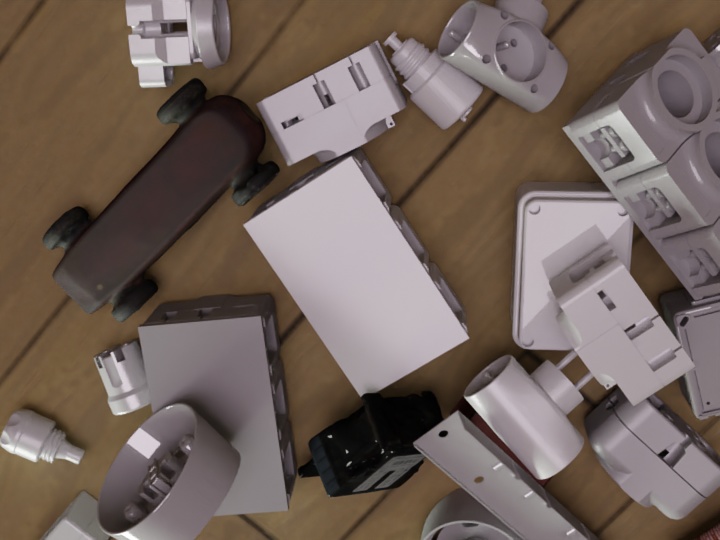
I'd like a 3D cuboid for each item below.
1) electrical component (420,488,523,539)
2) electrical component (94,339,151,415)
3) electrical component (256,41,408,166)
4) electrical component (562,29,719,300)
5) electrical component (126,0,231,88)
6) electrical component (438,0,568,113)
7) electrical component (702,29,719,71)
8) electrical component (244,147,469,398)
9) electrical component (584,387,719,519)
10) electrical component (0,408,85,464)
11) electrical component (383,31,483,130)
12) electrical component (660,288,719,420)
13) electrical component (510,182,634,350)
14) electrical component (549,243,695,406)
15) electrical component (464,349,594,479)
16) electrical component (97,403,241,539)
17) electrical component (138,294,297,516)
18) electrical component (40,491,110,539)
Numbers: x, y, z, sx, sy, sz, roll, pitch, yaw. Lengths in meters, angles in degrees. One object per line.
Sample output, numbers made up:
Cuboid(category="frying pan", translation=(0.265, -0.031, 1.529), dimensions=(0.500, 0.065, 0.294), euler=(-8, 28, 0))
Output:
Cuboid(category="electrical component", translation=(0.094, 0.218, 0.826), dimensions=(0.099, 0.064, 0.099), euler=(6, 110, 16))
Cuboid(category="electrical component", translation=(-0.175, 0.080, 0.806), dimensions=(0.040, 0.040, 0.046), euler=(-20, 98, 9))
Cuboid(category="electrical component", translation=(-0.016, -0.111, 0.737), dimensions=(0.089, 0.050, 0.055), euler=(-25, 102, 10))
Cuboid(category="electrical component", translation=(0.219, -0.068, 0.700), dimensions=(0.150, 0.062, 0.089), euler=(50, 62, -10))
Cuboid(category="electrical component", translation=(-0.121, -0.164, 0.726), dimensions=(0.057, 0.058, 0.078), euler=(-1, 105, 7))
Cuboid(category="electrical component", translation=(0.102, -0.157, 0.716), dimensions=(0.077, 0.044, 0.079), euler=(26, 80, -23))
Cuboid(category="electrical component", translation=(0.254, -0.132, 0.716), dimensions=(0.055, 0.045, 0.045), euler=(44, 103, -8))
Cuboid(category="electrical component", translation=(0.000, 0.000, 0.760), dimensions=(0.089, 0.061, 0.150), euler=(-31, 101, 11))
Cuboid(category="electrical component", translation=(0.213, 0.133, 0.787), dimensions=(0.095, 0.053, 0.059), euler=(42, 104, -8))
Cuboid(category="electrical component", translation=(-0.242, 0.132, 0.826), dimensions=(0.061, 0.035, 0.035), euler=(25, 105, -6))
Cuboid(category="electrical component", translation=(0.048, -0.131, 0.732), dimensions=(0.078, 0.040, 0.040), euler=(42, 104, -8))
Cuboid(category="electrical component", translation=(0.252, 0.046, 0.757), dimensions=(0.062, 0.061, 0.096), euler=(-15, 104, 8))
Cuboid(category="electrical component", translation=(0.147, -0.003, 0.753), dimensions=(0.078, 0.057, 0.113), euler=(1, 105, 3))
Cuboid(category="electrical component", translation=(0.167, 0.037, 0.705), dimensions=(0.056, 0.050, 0.089), euler=(-35, 101, 11))
Cuboid(category="electrical component", translation=(0.125, 0.088, 0.735), dimensions=(0.079, 0.044, 0.077), euler=(-42, 95, -1))
Cuboid(category="electrical component", translation=(-0.129, 0.144, 0.726), dimensions=(0.064, 0.099, 0.099), euler=(40, 104, -14))
Cuboid(category="electrical component", translation=(-0.102, 0.099, 0.794), dimensions=(0.089, 0.061, 0.150), euler=(-5, 105, 5))
Cuboid(category="electrical component", translation=(-0.219, 0.233, 0.846), dimensions=(0.076, 0.047, 0.083), euler=(40, 104, -7))
